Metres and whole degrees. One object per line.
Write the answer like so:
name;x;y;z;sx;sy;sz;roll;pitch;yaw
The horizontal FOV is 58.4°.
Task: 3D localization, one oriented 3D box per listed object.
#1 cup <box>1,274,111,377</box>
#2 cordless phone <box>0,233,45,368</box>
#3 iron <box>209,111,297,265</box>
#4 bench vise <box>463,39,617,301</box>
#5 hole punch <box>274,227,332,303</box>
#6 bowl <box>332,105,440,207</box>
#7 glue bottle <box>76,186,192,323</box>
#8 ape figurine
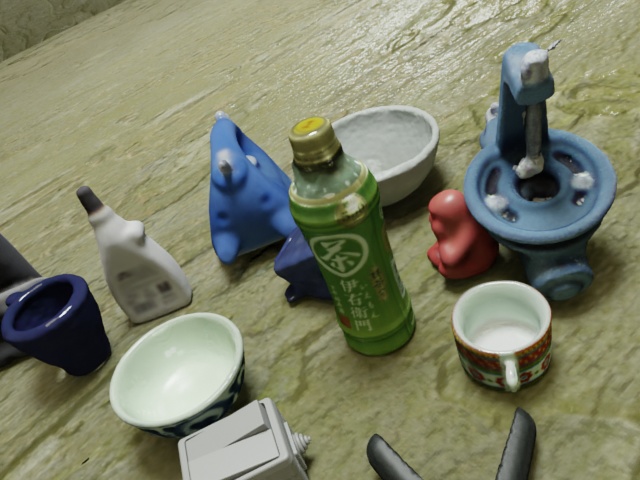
cup;-0.277;0.096;0.608;0.117;0.095;0.092;7;45;32
cordless phone;-0.390;0.053;0.642;0.147;0.185;0.094;-27;37;-7
iron;-0.102;-0.090;0.714;0.118;0.142;0.257;-21;37;1
bench vise;0.167;-0.080;0.504;0.121;0.220;0.207;-25;37;-4
hole punch;0.005;0.002;0.589;0.100;0.091;0.109;3;43;29
bowl;0.065;-0.088;0.686;0.167;0.075;0.167;-13;38;11
glue bottle;-0.206;0.013;0.611;0.078;0.173;0.037;-21;37;1
ape figurine;0.128;-0.010;0.543;0.076;0.092;0.078;1;42;27
